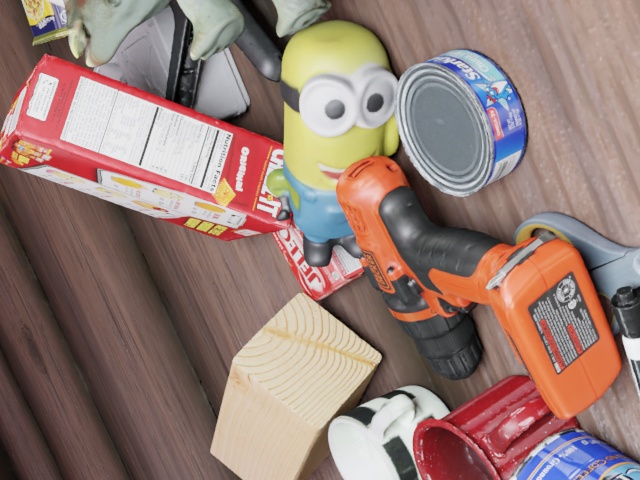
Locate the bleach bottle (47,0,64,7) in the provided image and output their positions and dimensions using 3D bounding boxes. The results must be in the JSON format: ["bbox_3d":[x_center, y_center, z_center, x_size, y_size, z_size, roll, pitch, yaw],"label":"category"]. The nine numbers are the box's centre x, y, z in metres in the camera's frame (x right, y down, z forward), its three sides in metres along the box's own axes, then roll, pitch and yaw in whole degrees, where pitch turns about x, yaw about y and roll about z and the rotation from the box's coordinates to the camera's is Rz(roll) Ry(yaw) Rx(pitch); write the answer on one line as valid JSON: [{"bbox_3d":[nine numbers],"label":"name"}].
[{"bbox_3d":[-0.244,-0.272,0.963,0.251,0.068,0.103,30,105,23],"label":"bleach bottle"}]

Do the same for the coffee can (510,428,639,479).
[{"bbox_3d":[0.186,0.189,0.629,0.140,0.102,0.103,29,137,47],"label":"coffee can"}]

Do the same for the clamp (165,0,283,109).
[{"bbox_3d":[-0.080,-0.184,0.810,0.120,0.039,0.171,-2,99,33],"label":"clamp"}]

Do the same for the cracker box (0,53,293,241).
[{"bbox_3d":[-0.137,-0.067,0.842,0.164,0.213,0.072,-8,65,68],"label":"cracker box"}]

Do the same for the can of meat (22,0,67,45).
[{"bbox_3d":[-0.263,-0.246,1.066,0.102,0.057,0.084,4,114,57],"label":"can of meat"}]

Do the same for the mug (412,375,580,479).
[{"bbox_3d":[0.125,0.136,0.710,0.093,0.081,0.117,49,149,25],"label":"mug"}]

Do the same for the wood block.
[{"bbox_3d":[-0.027,0.147,0.936,0.091,0.090,0.206,38,149,12],"label":"wood block"}]

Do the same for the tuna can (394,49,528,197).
[{"bbox_3d":[0.085,-0.072,0.652,0.086,0.033,0.086,40,144,37],"label":"tuna can"}]

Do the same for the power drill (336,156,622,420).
[{"bbox_3d":[0.097,0.042,0.665,0.188,0.057,0.184,24,150,56],"label":"power drill"}]

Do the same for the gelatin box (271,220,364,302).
[{"bbox_3d":[-0.006,0.001,0.869,0.089,0.030,0.073,61,152,5],"label":"gelatin box"}]

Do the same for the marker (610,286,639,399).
[{"bbox_3d":[0.187,0.077,0.605,0.020,0.020,0.121,17,136,54],"label":"marker"}]

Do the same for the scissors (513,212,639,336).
[{"bbox_3d":[0.168,-0.001,0.592,0.096,0.016,0.202,54,151,15],"label":"scissors"}]
